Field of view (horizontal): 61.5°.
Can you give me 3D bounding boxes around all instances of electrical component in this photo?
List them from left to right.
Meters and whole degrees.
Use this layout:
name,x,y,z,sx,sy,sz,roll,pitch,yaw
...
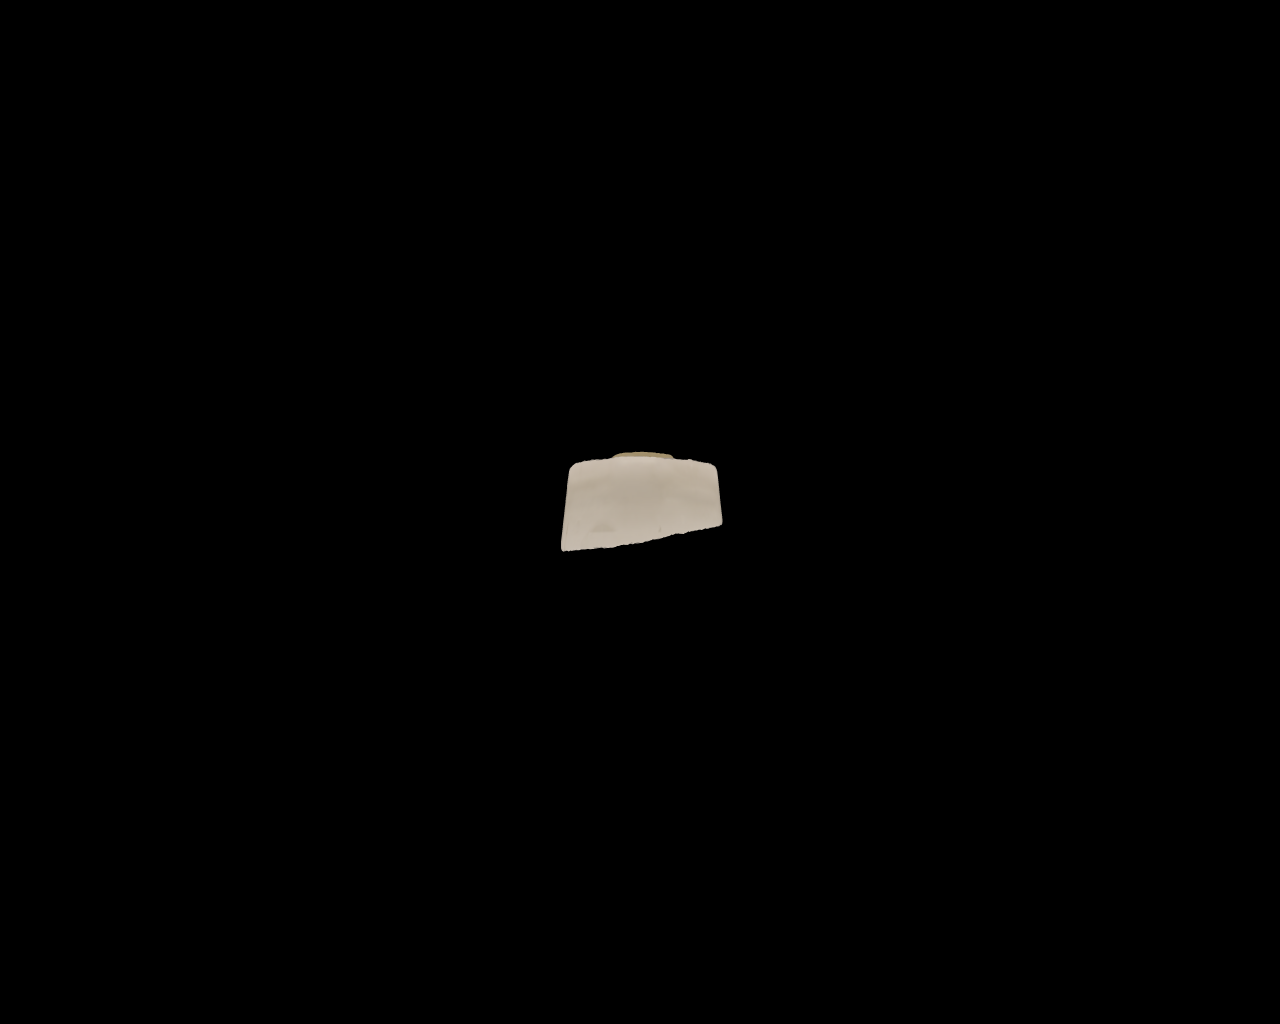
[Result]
name,x,y,z,sx,sy,sz,roll,pitch,yaw
electrical component,0.001,-0.003,0.650,0.099,0.064,0.099,0,-7,0
